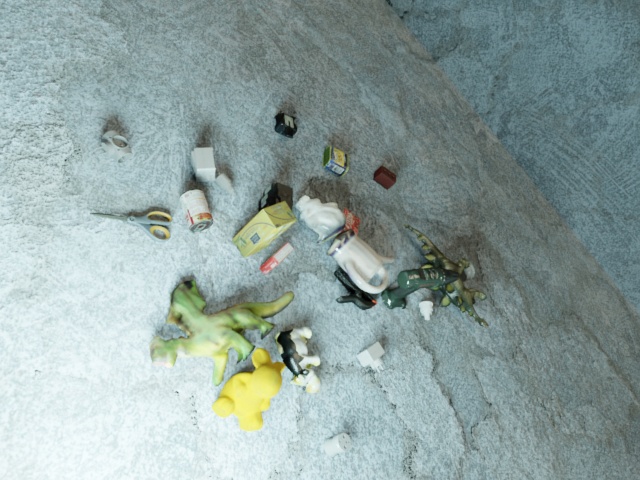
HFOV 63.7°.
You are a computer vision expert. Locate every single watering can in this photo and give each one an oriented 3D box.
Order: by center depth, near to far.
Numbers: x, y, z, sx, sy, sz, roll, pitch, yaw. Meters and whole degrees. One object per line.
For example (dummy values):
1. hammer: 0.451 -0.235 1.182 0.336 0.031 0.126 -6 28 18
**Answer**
1. watering can: 0.142 0.058 1.678 0.225 0.102 0.352 45 -157 2

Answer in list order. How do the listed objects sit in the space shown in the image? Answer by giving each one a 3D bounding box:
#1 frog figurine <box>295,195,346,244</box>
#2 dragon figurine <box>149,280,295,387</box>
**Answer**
1. frog figurine: 0.005 -0.083 1.650 0.139 0.121 0.159 -34 -84 -32
2. dragon figurine: -0.243 0.180 1.226 0.243 0.120 0.418 40 -142 1
